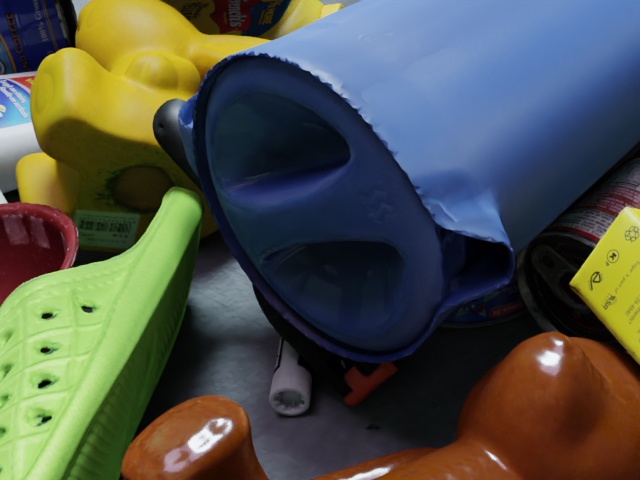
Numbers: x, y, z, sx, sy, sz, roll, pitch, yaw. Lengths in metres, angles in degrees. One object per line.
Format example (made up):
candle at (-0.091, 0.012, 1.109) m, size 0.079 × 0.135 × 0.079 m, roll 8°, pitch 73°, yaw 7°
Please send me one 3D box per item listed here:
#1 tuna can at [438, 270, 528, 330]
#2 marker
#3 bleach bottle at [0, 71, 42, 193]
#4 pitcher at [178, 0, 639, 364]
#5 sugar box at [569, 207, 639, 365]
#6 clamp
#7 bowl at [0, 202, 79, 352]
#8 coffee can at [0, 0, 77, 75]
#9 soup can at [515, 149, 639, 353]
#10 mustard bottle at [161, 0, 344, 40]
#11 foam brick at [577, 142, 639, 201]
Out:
tuna can at (0.074, 0.005, 0.540) m, size 0.086 × 0.034 × 0.086 m, roll -7°, pitch 35°, yaw 5°
marker at (-0.009, 0.037, 0.531) m, size 0.020 × 0.020 × 0.121 m, roll -4°, pitch 36°, yaw 9°
bleach bottle at (-0.215, -0.072, 0.702) m, size 0.250 × 0.068 × 0.103 m, roll -16°, pitch 42°, yaw -10°
pitcher at (0.065, -0.067, 0.476) m, size 0.242 × 0.145 × 0.149 m, roll -34°, pitch 85°, yaw -33°
sugar box at (0.173, 0.062, 0.369) m, size 0.093 × 0.048 × 0.176 m, roll 12°, pitch 27°, yaw -38°
clamp at (-0.003, 0.001, 0.528) m, size 0.120 × 0.039 × 0.171 m, roll -6°, pitch 58°, yaw -46°
bowl at (-0.184, 0.048, 0.523) m, size 0.162 × 0.055 × 0.162 m, roll -15°, pitch 31°, yaw 9°
coffee can at (-0.250, -0.147, 0.780) m, size 0.140 × 0.103 × 0.103 m, roll -14°, pitch 36°, yaw -5°
soup can at (0.148, 0.001, 0.496) m, size 0.102 × 0.068 × 0.069 m, roll -36°, pitch 42°, yaw -31°
mustard bottle at (-0.056, -0.142, 0.758) m, size 0.192 × 0.058 × 0.096 m, roll -1°, pitch 34°, yaw 14°
foam brick at (0.137, -0.040, 0.571) m, size 0.078 × 0.051 × 0.053 m, roll -27°, pitch 38°, yaw -21°
